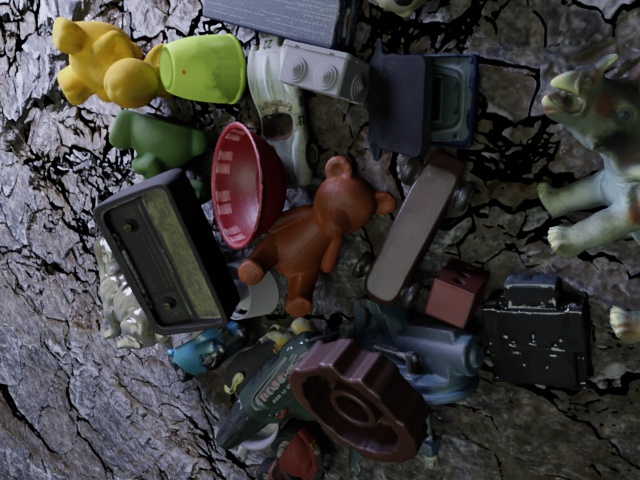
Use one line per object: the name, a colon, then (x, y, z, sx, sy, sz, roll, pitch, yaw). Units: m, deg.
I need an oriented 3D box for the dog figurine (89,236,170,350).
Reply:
dog figurine: (-0.329, 0.083, 0.947, 0.173, 0.121, 0.190, 4, 109, 32)

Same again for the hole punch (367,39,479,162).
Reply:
hole punch: (0.116, -0.158, 0.617, 0.116, 0.092, 0.142, 30, 130, 54)

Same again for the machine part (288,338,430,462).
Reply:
machine part: (0.048, 0.196, 0.659, 0.180, 0.056, 0.179, 26, 140, 24)

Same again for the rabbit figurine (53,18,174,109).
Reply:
rabbit figurine: (-0.286, -0.236, 0.779, 0.173, 0.162, 0.121, 40, 125, 39)

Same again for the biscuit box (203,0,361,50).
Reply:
biscuit box: (-0.053, -0.292, 0.673, 0.203, 0.059, 0.062, 23, 120, 22)

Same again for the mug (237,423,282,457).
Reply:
mug: (-0.099, 0.299, 0.889, 0.081, 0.107, 0.109, 18, 94, 8)

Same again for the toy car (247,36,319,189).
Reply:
toy car: (-0.051, -0.167, 0.722, 0.074, 0.056, 0.201, 2, 110, 31)

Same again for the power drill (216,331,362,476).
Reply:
power drill: (-0.018, 0.259, 0.793, 0.207, 0.086, 0.232, 32, 104, 1)

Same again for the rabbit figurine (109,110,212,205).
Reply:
rabbit figurine: (-0.238, -0.099, 0.829, 0.159, 0.121, 0.170, 17, 103, 2)

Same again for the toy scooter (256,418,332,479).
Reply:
toy scooter: (-0.031, 0.393, 0.913, 0.135, 0.075, 0.183, 36, 126, 16)

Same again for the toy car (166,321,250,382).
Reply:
toy car: (-0.197, 0.163, 0.894, 0.103, 0.109, 0.162, 56, 140, -2)

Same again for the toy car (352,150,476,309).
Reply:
toy car: (0.117, -0.011, 0.668, 0.089, 0.053, 0.202, 29, 102, 21)

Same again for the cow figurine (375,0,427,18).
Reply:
cow figurine: (0.044, -0.324, 0.591, 0.195, 0.085, 0.127, 44, 118, 9)

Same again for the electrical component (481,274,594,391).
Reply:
electrical component: (0.257, 0.106, 0.638, 0.115, 0.058, 0.134, -5, 106, 31)

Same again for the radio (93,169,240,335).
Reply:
radio: (-0.219, 0.024, 0.782, 0.131, 0.073, 0.229, -13, 110, 16)

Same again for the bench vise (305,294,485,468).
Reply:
bench vise: (0.117, 0.187, 0.720, 0.224, 0.129, 0.240, -1, 103, 35)

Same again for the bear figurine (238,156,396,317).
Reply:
bear figurine: (-0.001, -0.005, 0.715, 0.120, 0.132, 0.196, 39, 132, -16)

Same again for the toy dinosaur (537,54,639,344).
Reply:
toy dinosaur: (0.349, -0.001, 0.511, 0.404, 0.131, 0.192, 50, 126, -2)

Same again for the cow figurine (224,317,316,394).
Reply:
cow figurine: (-0.084, 0.182, 0.851, 0.167, 0.098, 0.068, -42, 81, 29)
